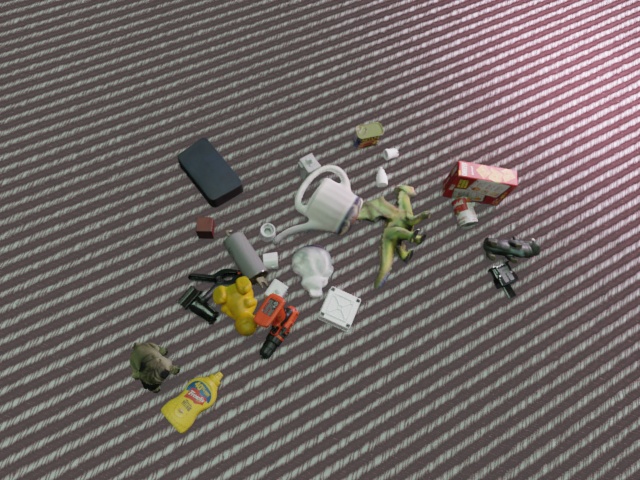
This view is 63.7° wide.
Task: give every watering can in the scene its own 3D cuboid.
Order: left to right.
[{"bbox_3d":[0.005,-0.089,1.766,0.225,0.103,0.350,31,80,4],"label":"watering can"}]

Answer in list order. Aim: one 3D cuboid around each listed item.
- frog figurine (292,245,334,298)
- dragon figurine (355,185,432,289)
[{"bbox_3d":[-0.026,0.101,1.674,0.137,0.120,0.163,16,55,-21],"label":"frog figurine"},{"bbox_3d":[0.230,-0.043,1.789,0.245,0.119,0.416,32,65,24],"label":"dragon figurine"}]
